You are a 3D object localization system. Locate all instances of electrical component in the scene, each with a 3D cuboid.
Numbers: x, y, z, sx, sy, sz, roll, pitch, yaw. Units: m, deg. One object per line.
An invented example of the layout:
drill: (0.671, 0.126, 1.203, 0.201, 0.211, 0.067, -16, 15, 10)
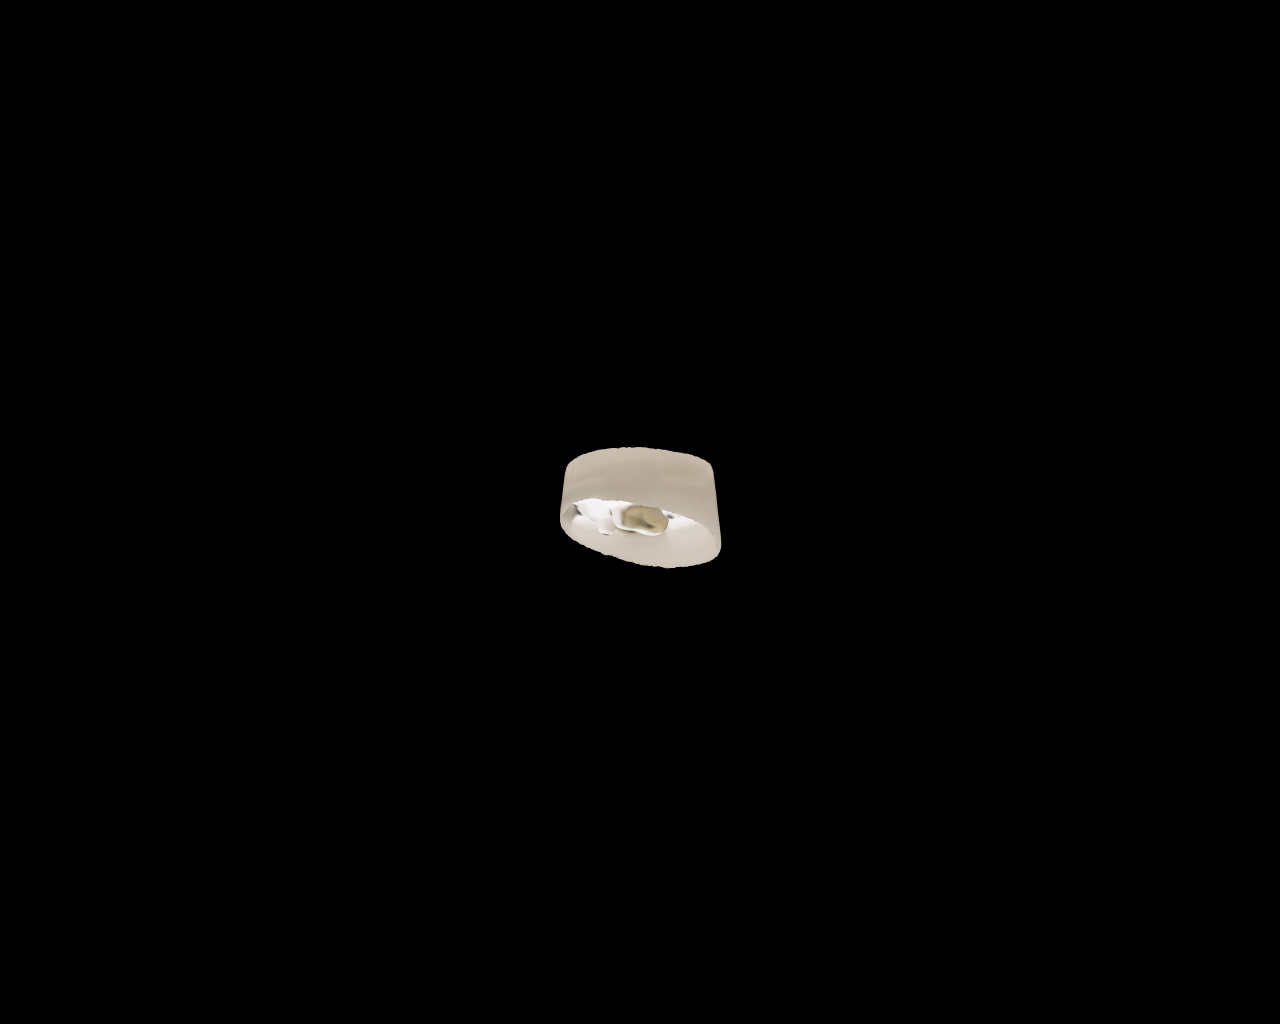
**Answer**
electrical component: (0.001, -0.003, 0.650, 0.099, 0.064, 0.099, 0, -14, 0)
